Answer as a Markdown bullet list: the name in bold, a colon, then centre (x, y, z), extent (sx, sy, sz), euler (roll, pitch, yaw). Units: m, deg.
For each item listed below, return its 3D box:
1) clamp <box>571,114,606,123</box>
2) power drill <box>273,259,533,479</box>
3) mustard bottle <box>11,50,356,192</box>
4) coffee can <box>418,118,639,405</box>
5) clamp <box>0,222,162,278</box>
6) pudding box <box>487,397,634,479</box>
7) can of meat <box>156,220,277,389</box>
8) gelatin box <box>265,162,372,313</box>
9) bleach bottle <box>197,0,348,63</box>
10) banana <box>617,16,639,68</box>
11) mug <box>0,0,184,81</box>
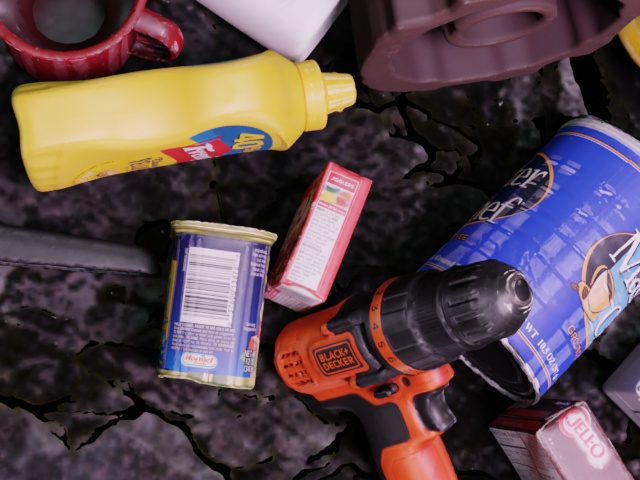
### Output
- **clamp**: centre (0.247, -0.041, 0.688), extent (0.120, 0.039, 0.171), euler (-40, 97, -17)
- **power drill**: centre (0.071, 0.107, 0.579), extent (0.057, 0.185, 0.187), euler (-28, 94, -39)
- **mustard bottle**: centre (-0.073, -0.072, 0.609), extent (0.191, 0.096, 0.058), euler (-11, 85, -11)
- **coffee can**: centre (0.135, 0.012, 0.629), extent (0.140, 0.103, 0.103), euler (-43, 91, -12)
- **clamp**: centre (-0.219, 0.020, 0.603), extent (0.210, 0.036, 0.164), euler (35, 78, -1)
- **pudding box**: centre (0.152, 0.146, 0.621), extent (0.039, 0.090, 0.113), euler (-30, 89, -10)
- **can of meat**: centre (-0.060, 0.037, 0.595), extent (0.057, 0.102, 0.084), euler (8, 84, -8)
- **gelatin box**: centre (-0.004, 0.001, 0.614), extent (0.030, 0.089, 0.073), euler (24, 79, -6)
- **bleach bottle**: centre (-0.088, -0.217, 0.644), extent (0.251, 0.068, 0.102), euler (36, 78, -1)
- **banana**: centre (0.213, -0.197, 0.692), extent (0.069, 0.037, 0.197), euler (15, 72, 7)
- **mug**: centre (-0.134, -0.132, 0.614), extent (0.117, 0.081, 0.093), euler (19, 80, -6)
